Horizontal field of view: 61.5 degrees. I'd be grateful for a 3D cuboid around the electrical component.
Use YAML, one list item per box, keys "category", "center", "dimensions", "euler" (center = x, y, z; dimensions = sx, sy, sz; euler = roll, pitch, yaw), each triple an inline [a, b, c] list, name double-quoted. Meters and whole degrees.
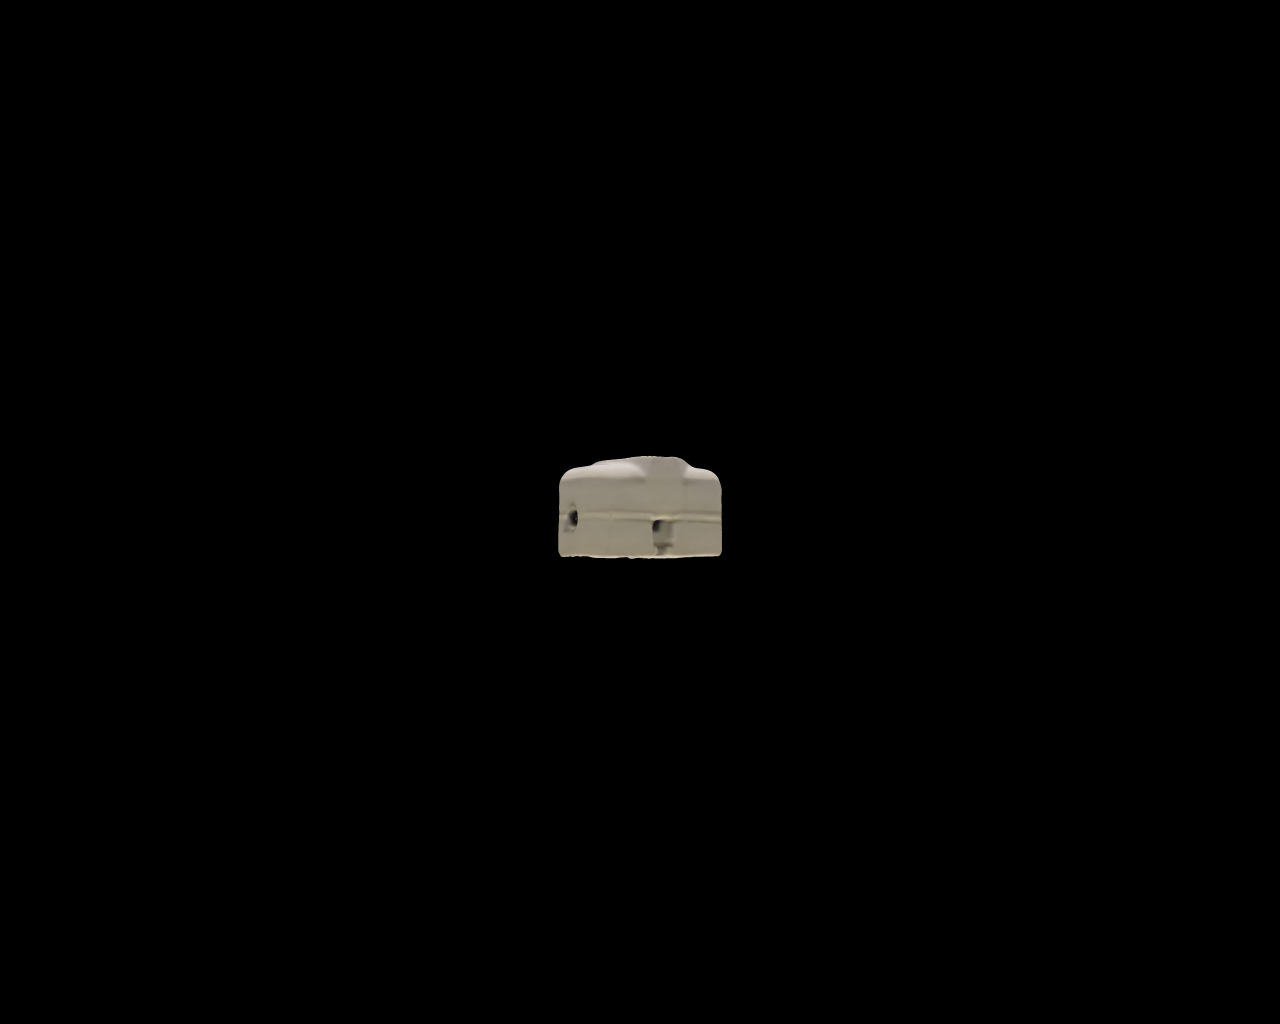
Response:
- category: "electrical component"
  center: [0.001, -0.003, 0.650]
  dimensions: [0.095, 0.059, 0.053]
  euler: [2, -4, -31]
